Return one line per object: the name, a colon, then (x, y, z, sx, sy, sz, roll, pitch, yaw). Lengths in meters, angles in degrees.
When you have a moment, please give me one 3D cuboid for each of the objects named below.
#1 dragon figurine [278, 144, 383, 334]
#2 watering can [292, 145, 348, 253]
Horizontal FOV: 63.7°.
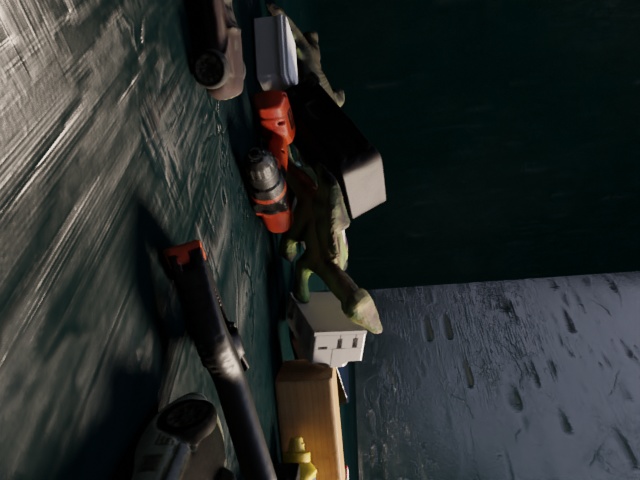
dragon figurine: (0.003, -0.042, 0.825, 0.123, 0.415, 0.239, -15, -16, -19)
watering can: (-0.010, -0.073, 1.142, 0.104, 0.355, 0.219, -13, -33, 3)
